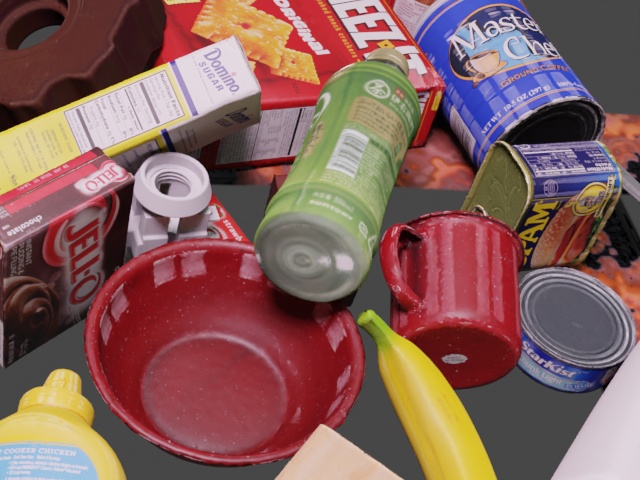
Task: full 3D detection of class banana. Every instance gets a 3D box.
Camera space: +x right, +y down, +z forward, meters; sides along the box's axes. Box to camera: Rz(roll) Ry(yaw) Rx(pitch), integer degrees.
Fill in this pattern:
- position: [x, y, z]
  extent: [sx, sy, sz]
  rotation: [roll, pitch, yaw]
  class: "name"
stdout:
- position: [0.070, 0.132, 0.598]
  extent: [0.069, 0.037, 0.198]
  rotation: [17, 40, -46]
  class: "banana"

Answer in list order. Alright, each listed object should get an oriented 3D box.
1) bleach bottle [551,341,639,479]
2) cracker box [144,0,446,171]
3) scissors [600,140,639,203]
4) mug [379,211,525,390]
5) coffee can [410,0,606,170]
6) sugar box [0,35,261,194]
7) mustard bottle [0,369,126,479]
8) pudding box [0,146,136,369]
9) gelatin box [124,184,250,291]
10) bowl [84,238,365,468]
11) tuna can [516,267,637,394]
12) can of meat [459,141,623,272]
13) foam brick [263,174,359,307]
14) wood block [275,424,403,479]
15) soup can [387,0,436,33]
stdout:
- position: [0.226, 0.112, 0.664]
  extent: [0.102, 0.068, 0.250]
  rotation: [55, 44, -5]
  class: "bleach bottle"
- position: [-0.034, -0.140, 0.828]
  extent: [0.213, 0.072, 0.164]
  rotation: [-9, 51, -25]
  class: "cracker box"
- position: [0.230, -0.091, 0.898]
  extent: [0.202, 0.016, 0.096]
  rotation: [38, 50, 19]
  class: "scissors"
- position: [0.078, 0.035, 0.671]
  extent: [0.117, 0.093, 0.081]
  rotation: [40, 39, -35]
  class: "mug"
- position: [0.142, -0.119, 0.835]
  extent: [0.102, 0.103, 0.140]
  rotation: [-9, 52, -24]
  class: "coffee can"
- position: [-0.124, -0.067, 0.670]
  extent: [0.176, 0.093, 0.048]
  rotation: [-26, 87, -6]
  class: "sugar box"
- position: [-0.146, 0.145, 0.529]
  extent: [0.096, 0.058, 0.191]
  rotation: [-2, 45, 6]
  class: "mustard bottle"
- position: [-0.156, 0.010, 0.618]
  extent: [0.039, 0.114, 0.089]
  rotation: [42, 51, 19]
  class: "pudding box"
- position: [-0.095, -0.002, 0.707]
  extent: [0.073, 0.030, 0.089]
  rotation: [-18, 55, -30]
  class: "gelatin box"
- position: [-0.058, 0.075, 0.626]
  extent: [0.162, 0.055, 0.162]
  rotation: [8, 46, -9]
  class: "bowl"
- position: [0.167, 0.061, 0.721]
  extent: [0.086, 0.034, 0.086]
  rotation: [8, 46, -9]
  class: "tuna can"
- position: [0.153, -0.022, 0.751]
  extent: [0.083, 0.102, 0.057]
  rotation: [-5, 48, -24]
  class: "can of meat"
- position: [-0.005, 0.001, 0.716]
  extent: [0.051, 0.053, 0.078]
  rotation: [0, 46, -17]
  class: "foam brick"
- position: [-0.028, 0.199, 0.492]
  extent: [0.090, 0.091, 0.205]
  rotation: [33, 47, 14]
  class: "wood block"
- position: [0.087, -0.193, 0.893]
  extent: [0.068, 0.102, 0.068]
  rotation: [8, 46, -9]
  class: "soup can"
